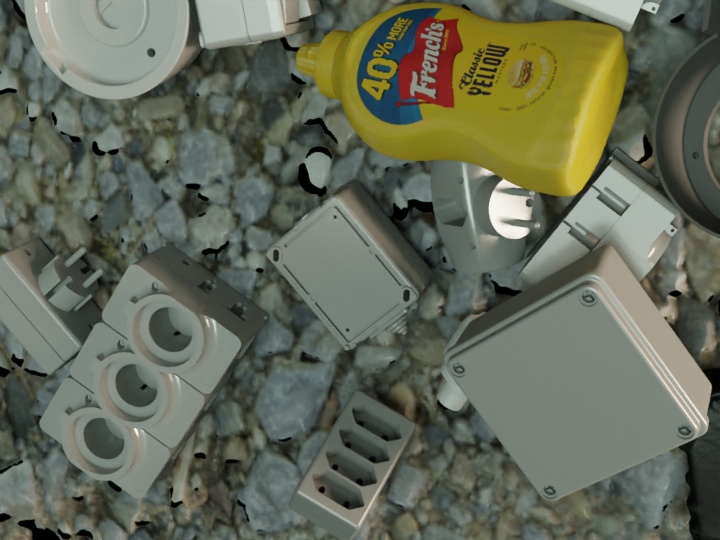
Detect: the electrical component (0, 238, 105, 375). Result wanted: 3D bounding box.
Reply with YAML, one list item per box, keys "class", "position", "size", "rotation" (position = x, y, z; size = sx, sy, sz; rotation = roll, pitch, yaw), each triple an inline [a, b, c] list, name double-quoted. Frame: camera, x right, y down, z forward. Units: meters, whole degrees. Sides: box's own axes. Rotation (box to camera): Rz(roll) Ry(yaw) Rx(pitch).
- class: "electrical component"
  position: [-0.208, 0.014, 0.746]
  size: [0.076, 0.047, 0.083]
  rotation: [-38, 93, 22]

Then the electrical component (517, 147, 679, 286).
- class: "electrical component"
  position: [0.145, -0.018, 0.637]
  size: [0.056, 0.050, 0.089]
  rotation: [38, 112, 2]

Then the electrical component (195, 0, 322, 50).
- class: "electrical component"
  position: [-0.064, -0.184, 0.639]
  size: [0.061, 0.061, 0.096]
  rotation: [-5, 105, 17]

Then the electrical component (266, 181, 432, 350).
- class: "electrical component"
  position: [0.000, 0.000, 0.677]
  size: [0.062, 0.061, 0.096]
  rotation: [-38, 94, 22]

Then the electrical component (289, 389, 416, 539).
- class: "electrical component"
  position: [-0.008, 0.136, 0.718]
  size: [0.047, 0.083, 0.075]
  rotation: [30, 150, 5]

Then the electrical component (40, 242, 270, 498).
- class: "electrical component"
  position: [-0.144, 0.071, 0.737]
  size: [0.089, 0.061, 0.150]
  rotation: [35, 112, 3]

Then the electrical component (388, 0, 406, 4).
- class: "electrical component"
  position: [0.018, -0.189, 0.624]
  size: [0.066, 0.048, 0.055]
  rotation: [-40, 85, 22]

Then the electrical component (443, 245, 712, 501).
- class: "electrical component"
  position: [0.123, 0.060, 0.610]
  size: [0.109, 0.056, 0.108]
  rotation: [-33, 97, 31]

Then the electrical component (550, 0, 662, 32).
- class: "electrical component"
  position: [0.149, -0.180, 0.587]
  size: [0.056, 0.050, 0.089]
  rotation: [24, 111, 7]

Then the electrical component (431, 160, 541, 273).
- class: "electrical component"
  position: [0.081, -0.039, 0.638]
  size: [0.043, 0.079, 0.077]
  rotation: [-18, 105, -25]

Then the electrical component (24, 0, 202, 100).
- class: "electrical component"
  position: [-0.144, -0.163, 0.667]
  size: [0.108, 0.060, 0.108]
  rotation: [4, 107, 14]

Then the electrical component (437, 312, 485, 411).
- class: "electrical component"
  position: [0.072, 0.061, 0.685]
  size: [0.043, 0.043, 0.062]
  rotation: [32, 113, 4]
